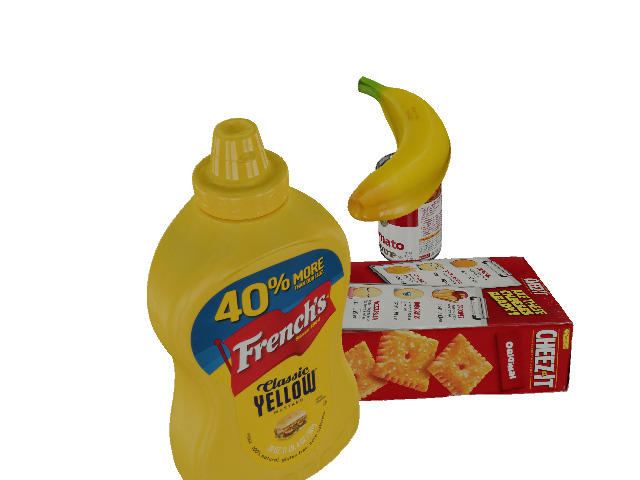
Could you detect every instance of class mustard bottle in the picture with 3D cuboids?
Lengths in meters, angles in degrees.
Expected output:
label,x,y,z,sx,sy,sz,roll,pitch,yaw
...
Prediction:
label,x,y,z,sx,sy,sz,roll,pitch,yaw
mustard bottle,-0.030,0.031,0.492,0.096,0.192,0.058,-21,38,-23

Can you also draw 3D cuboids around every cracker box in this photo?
label,x,y,z,sx,sy,sz,roll,pitch,yaw
cracker box,0.090,0.074,0.925,0.213,0.072,0.164,-2,19,-3

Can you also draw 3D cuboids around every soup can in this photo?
label,x,y,z,sx,sy,sz,roll,pitch,yaw
soup can,0.093,-0.033,1.109,0.068,0.102,0.068,-3,36,2

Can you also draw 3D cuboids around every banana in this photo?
label,x,y,z,sx,sy,sz,roll,pitch,yaw
banana,0.056,-0.060,0.739,0.069,0.037,0.197,4,30,2
